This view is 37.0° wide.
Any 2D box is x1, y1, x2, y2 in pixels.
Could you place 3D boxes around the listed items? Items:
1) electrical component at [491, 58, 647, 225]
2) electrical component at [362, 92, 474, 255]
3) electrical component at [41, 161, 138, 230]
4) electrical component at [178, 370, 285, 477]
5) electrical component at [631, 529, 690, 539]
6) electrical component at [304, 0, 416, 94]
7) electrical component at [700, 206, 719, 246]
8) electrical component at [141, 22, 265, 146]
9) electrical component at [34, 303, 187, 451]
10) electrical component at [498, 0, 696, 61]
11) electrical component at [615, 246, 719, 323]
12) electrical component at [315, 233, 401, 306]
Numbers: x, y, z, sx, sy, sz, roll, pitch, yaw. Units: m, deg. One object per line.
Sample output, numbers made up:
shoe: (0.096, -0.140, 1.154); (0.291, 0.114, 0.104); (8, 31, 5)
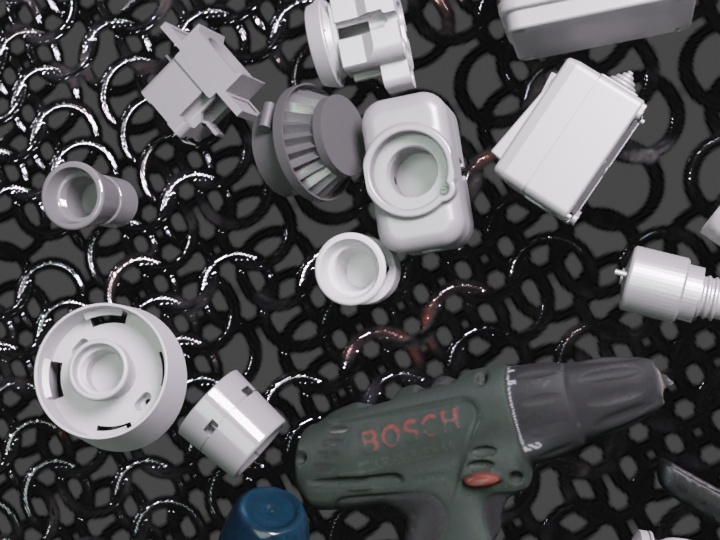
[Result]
electrical component: (0.127, -0.083, 0.647); (0.061, 0.062, 0.096); (35, 97, 12)
electrical component: (0.036, -0.059, 0.670); (0.054, 0.059, 0.095); (-10, 87, 13)
electrical component: (-0.176, -0.047, 0.718); (0.044, 0.065, 0.044); (0, 89, 14)
electrical component: (-0.082, 0.101, 0.698); (0.047, 0.055, 0.055); (41, 98, 7)
electrical component: (0.178, 0.193, 0.621); (0.051, 0.080, 0.080); (6, 90, 9)
electrical component: (-0.001, -0.148, 0.682); (0.057, 0.058, 0.078); (-12, 87, 10)
electrical component: (0.254, -0.031, 0.625); (0.077, 0.043, 0.079); (38, 97, 12)
electrical component: (-0.106, -0.121, 0.715); (0.064, 0.042, 0.081); (-42, 79, 11)
electrical component: (-0.168, 0.072, 0.727); (0.099, 0.064, 0.099); (-1, 78, 4)
electrical component: (0.139, -0.169, 0.638); (0.113, 0.078, 0.057); (-9, 84, 13)
electrical component: (0.191, 0.012, 0.641); (0.078, 0.040, 0.040); (15, 92, 14)
electrical component: (0.000, 0.000, 0.679); (0.045, 0.055, 0.045); (0, 89, 13)
